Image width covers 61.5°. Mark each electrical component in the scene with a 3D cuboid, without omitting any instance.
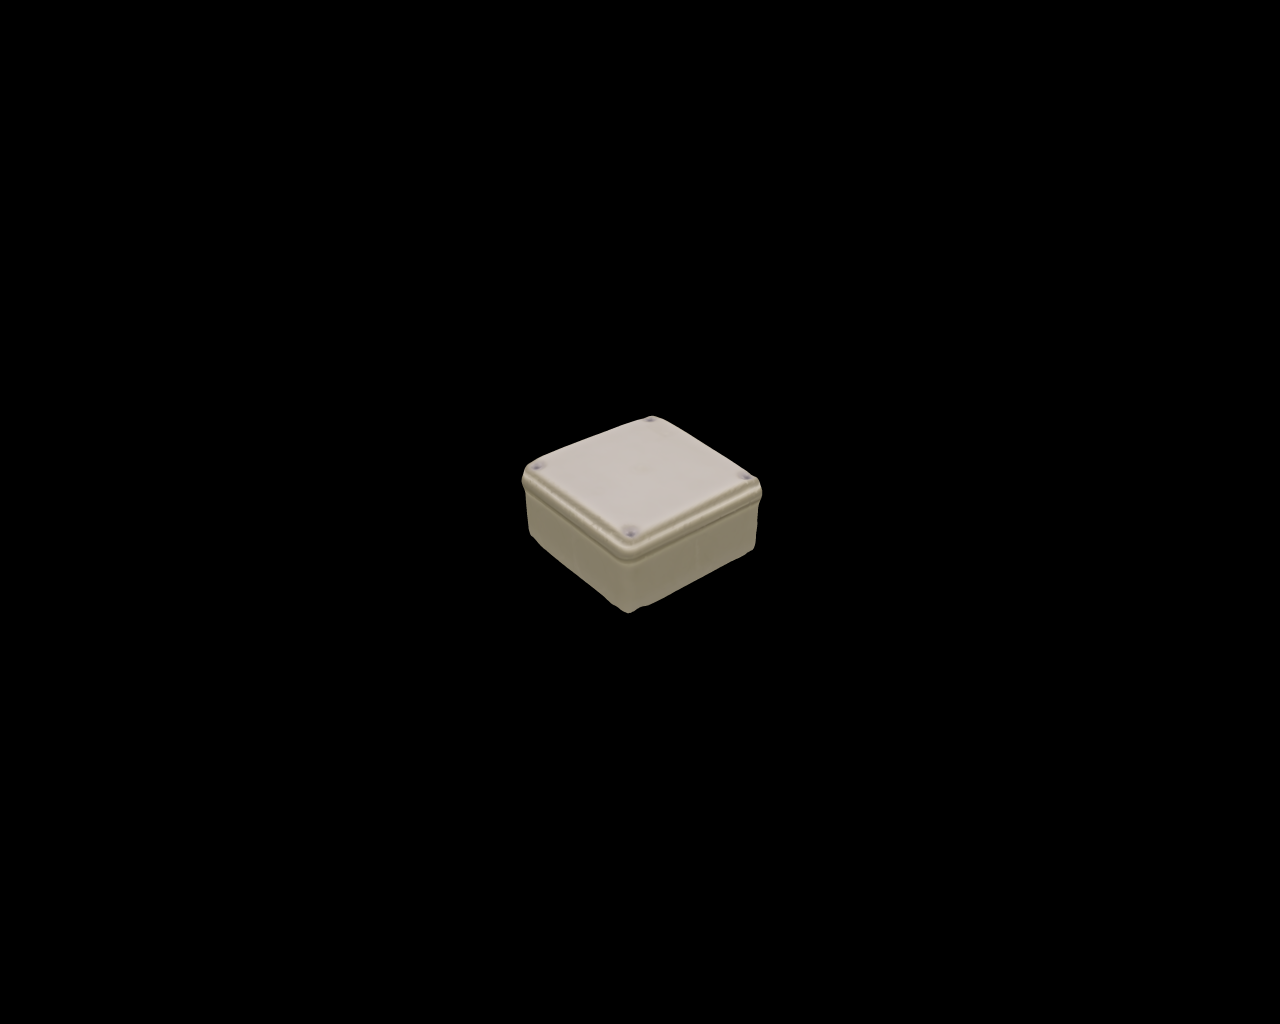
[{"bbox_3d":[0.001,-0.003,0.650,0.109,0.056,0.109,-24,41,-31],"label":"electrical component"}]
